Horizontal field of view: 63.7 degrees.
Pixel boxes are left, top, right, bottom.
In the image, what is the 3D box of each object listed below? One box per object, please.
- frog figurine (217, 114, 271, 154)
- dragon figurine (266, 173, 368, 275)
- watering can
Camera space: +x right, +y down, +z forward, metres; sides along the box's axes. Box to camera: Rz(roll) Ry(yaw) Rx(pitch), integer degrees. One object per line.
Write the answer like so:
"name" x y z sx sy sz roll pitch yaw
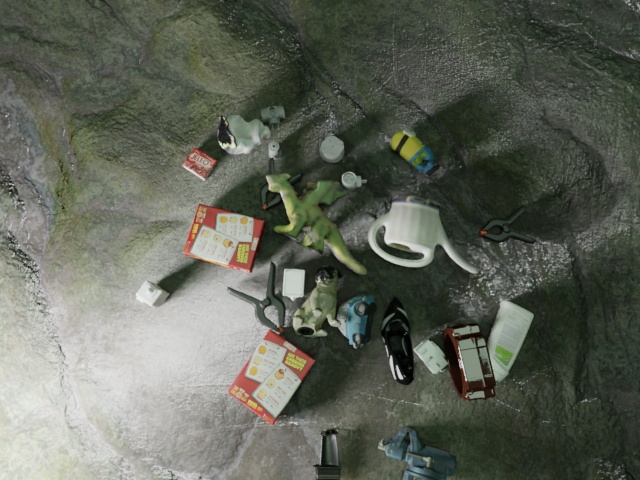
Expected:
"frog figurine" -0.249 -0.349 1.680 0.161 0.120 0.139 -17 65 -41
"dragon figurine" 0.005 -0.080 1.592 0.410 0.121 0.245 27 78 1
"watering can" 0.325 -0.019 1.586 0.348 0.103 0.227 11 77 5
